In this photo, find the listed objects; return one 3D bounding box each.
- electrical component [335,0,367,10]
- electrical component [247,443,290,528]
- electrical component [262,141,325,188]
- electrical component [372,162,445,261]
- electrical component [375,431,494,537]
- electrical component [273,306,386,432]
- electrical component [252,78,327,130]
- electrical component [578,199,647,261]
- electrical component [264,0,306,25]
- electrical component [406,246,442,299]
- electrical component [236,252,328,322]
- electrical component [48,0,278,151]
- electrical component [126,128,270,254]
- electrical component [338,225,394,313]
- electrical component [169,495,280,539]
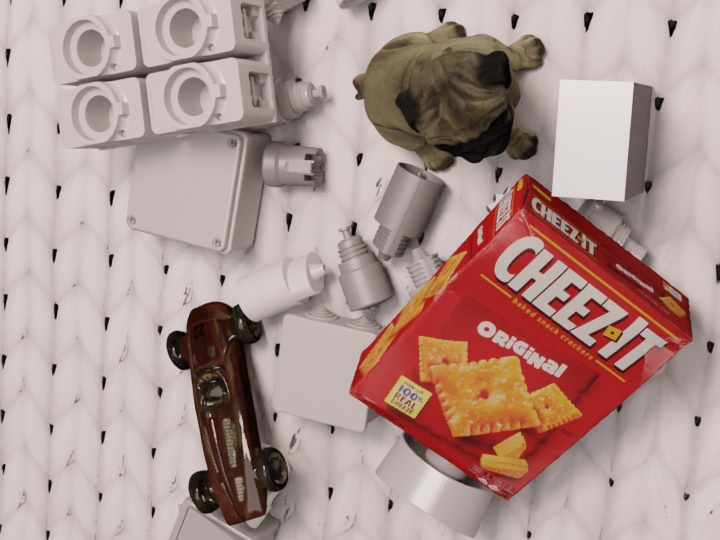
[{"bbox_3d":[-0.018,-0.264,0.896,0.043,0.043,0.081,-32,85,23],"label":"electrical component"},{"bbox_3d":[-0.097,0.193,0.988,0.055,0.048,0.066,-52,53,17],"label":"electrical component"},{"bbox_3d":[-0.057,-0.091,0.939,0.046,0.040,0.040,6,99,15],"label":"electrical component"},{"bbox_3d":[0.035,-0.045,0.905,0.043,0.043,0.081,29,107,16],"label":"electrical component"},{"bbox_3d":[0.063,0.179,0.898,0.099,0.099,0.064,31,101,16],"label":"electrical component"},{"bbox_3d":[-0.023,0.085,0.943,0.100,0.048,0.099,11,101,20],"label":"electrical component"},{"bbox_3d":[-0.066,-0.147,0.933,0.078,0.040,0.040,-8,94,23],"label":"electrical component"},{"bbox_3d":[0.194,-0.025,0.843,0.062,0.048,0.048,33,108,8],"label":"electrical component"},{"bbox_3d":[-0.080,-0.257,0.912,0.061,0.062,0.096,-22,89,23],"label":"electrical component"},{"bbox_3d":[0.064,0.019,0.902,0.043,0.043,0.081,-25,87,23],"label":"electrical component"},{"bbox_3d":[-0.065,0.012,0.953,0.081,0.043,0.043,-22,89,23],"label":"electrical component"},{"bbox_3d":[-0.169,-0.164,0.896,0.186,0.060,0.105,-5,93,27],"label":"electrical component"},{"bbox_3d":[-0.146,-0.080,0.967,0.109,0.056,0.108,15,103,20],"label":"electrical component"},{"bbox_3d":[0.000,0.000,0.927,0.040,0.040,0.078,-20,89,23],"label":"electrical component"},{"bbox_3d":[-0.136,0.247,1.005,0.096,0.061,0.061,27,106,17],"label":"electrical component"}]
